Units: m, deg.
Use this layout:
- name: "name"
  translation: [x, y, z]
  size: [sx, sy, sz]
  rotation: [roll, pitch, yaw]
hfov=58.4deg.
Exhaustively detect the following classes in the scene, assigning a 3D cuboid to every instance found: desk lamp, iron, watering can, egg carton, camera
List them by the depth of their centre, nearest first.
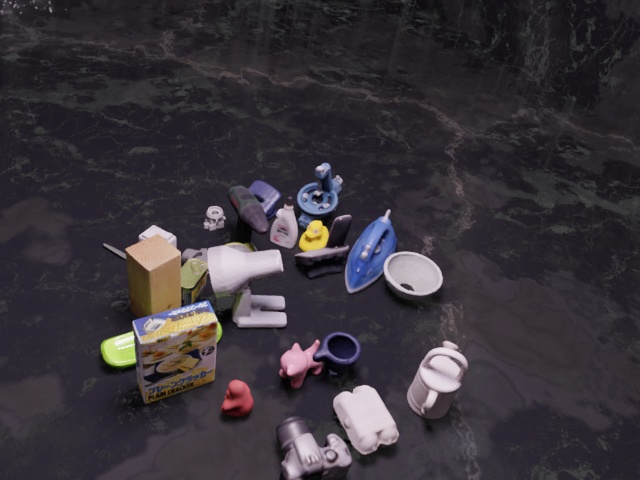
- name: "camera"
  translation: [-0.023, 0.421, 1.158]
  size: [0.143, 0.101, 0.136]
  rotation: [-9, 45, -23]
- name: "egg carton"
  translation: [0.097, 0.391, 1.246]
  size: [0.107, 0.069, 0.150]
  rotation: [-12, 46, -26]
- name: "watering can"
  translation: [0.269, 0.304, 1.292]
  size: [0.101, 0.194, 0.173]
  rotation: [8, 41, -4]
- name: "desk lamp"
  translation: [-0.173, 0.107, 1.389]
  size: [0.203, 0.213, 0.117]
  rotation: [2, 42, -12]
- name: "iron"
  translation: [0.144, 0.027, 1.614]
  size: [0.118, 0.141, 0.259]
  rotation: [22, 42, 11]

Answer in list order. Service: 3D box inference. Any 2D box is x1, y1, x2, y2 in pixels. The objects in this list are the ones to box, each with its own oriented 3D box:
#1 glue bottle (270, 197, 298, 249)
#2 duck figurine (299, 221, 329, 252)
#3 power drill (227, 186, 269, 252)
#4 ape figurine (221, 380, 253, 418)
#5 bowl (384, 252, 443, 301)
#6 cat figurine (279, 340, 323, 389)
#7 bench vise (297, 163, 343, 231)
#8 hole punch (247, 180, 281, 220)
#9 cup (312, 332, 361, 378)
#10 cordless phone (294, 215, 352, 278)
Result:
- name: "glue bottle"
  translation: [-0.096, -0.054, 1.621]
  size: [0.078, 0.173, 0.037]
  rotation: [17, 41, 6]
- name: "duck figurine"
  translation: [-0.013, -0.020, 1.670]
  size: [0.077, 0.086, 0.105]
  rotation: [34, 45, 23]
- name: "power drill"
  translation: [-0.194, -0.030, 1.543]
  size: [0.076, 0.208, 0.229]
  rotation: [-11, 46, -24]
- name: "ape figurine"
  translation: [-0.178, 0.333, 1.225]
  size: [0.076, 0.092, 0.078]
  rotation: [34, 45, 24]
- name: "bowl"
  translation: [0.251, 0.113, 1.595]
  size: [0.167, 0.075, 0.167]
  rotation: [7, 41, -6]
- name: "cat figurine"
  translation: [-0.045, 0.275, 1.305]
  size: [0.067, 0.118, 0.128]
  rotation: [37, 46, 26]
- name: "bench vise"
  translation: [0.003, -0.159, 1.729]
  size: [0.121, 0.220, 0.207]
  rotation: [15, 41, 3]
- name: "hole punch"
  translation: [-0.182, -0.113, 1.729]
  size: [0.108, 0.091, 0.101]
  rotation: [30, 44, 19]
- name: "cup"
  translation: [0.032, 0.280, 1.335]
  size: [0.118, 0.095, 0.091]
  rotation: [-11, 46, -25]
- name: "cordless phone"
  translation: [0.014, 0.006, 1.572]
  size: [0.148, 0.185, 0.094]
  rotation: [-14, 47, -28]
